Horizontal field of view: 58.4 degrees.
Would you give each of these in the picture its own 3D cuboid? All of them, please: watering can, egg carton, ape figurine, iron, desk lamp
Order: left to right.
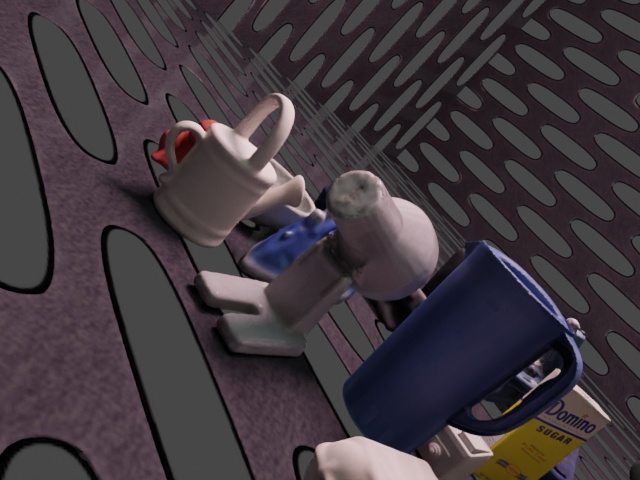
[{"bbox_3d":[-0.171,-0.128,0.781,0.077,0.092,0.076,50,16,21],"label":"ape figurine"},{"bbox_3d":[-0.094,-0.089,0.682,0.173,0.194,0.100,22,26,-54],"label":"watering can"},{"bbox_3d":[0.007,0.003,0.801,0.118,0.141,0.259,50,16,22],"label":"iron"},{"bbox_3d":[0.014,0.026,0.620,0.117,0.213,0.204,52,17,28],"label":"desk lamp"},{"bbox_3d":[0.054,0.226,0.469,0.151,0.069,0.107,33,19,-36],"label":"egg carton"}]

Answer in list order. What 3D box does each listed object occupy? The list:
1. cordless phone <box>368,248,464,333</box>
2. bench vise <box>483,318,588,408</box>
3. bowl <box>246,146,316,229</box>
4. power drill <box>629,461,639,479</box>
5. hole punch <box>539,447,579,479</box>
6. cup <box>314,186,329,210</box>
[{"bbox_3d":[0.175,0.066,0.982,0.094,0.185,0.147,24,25,-52],"label":"cordless phone"},{"bbox_3d":[0.418,0.240,1.082,0.208,0.219,0.121,26,23,-49],"label":"bench vise"},{"bbox_3d":[-0.089,-0.071,0.874,0.168,0.074,0.167,41,16,-13],"label":"bowl"},{"bbox_3d":[0.512,0.415,0.884,0.230,0.208,0.075,33,18,-35],"label":"power drill"},{"bbox_3d":[0.364,0.340,0.923,0.109,0.091,0.101,44,15,0],"label":"hole punch"},{"bbox_3d":[0.020,-0.030,1.010,0.091,0.095,0.118,52,17,27],"label":"cup"}]
